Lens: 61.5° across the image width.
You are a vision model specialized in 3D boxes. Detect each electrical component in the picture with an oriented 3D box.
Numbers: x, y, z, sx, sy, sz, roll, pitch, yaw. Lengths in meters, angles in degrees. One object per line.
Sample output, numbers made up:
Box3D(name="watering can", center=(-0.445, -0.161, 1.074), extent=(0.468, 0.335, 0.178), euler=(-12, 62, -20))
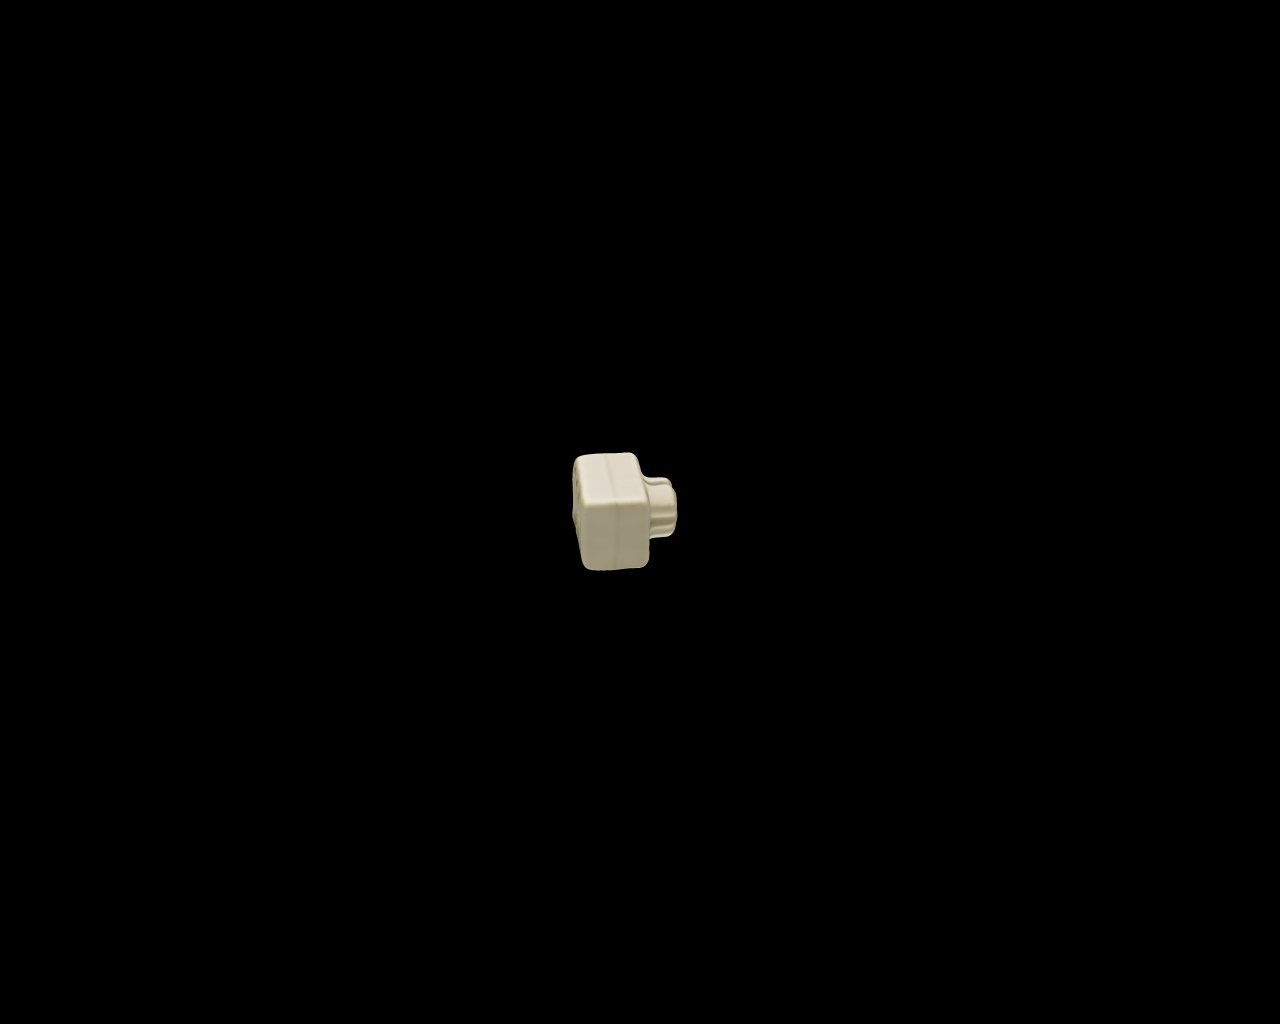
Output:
Box3D(name="electrical component", center=(0.001, -0.003, 0.650), extent=(0.077, 0.047, 0.066), euler=(-4, 30, -6))
